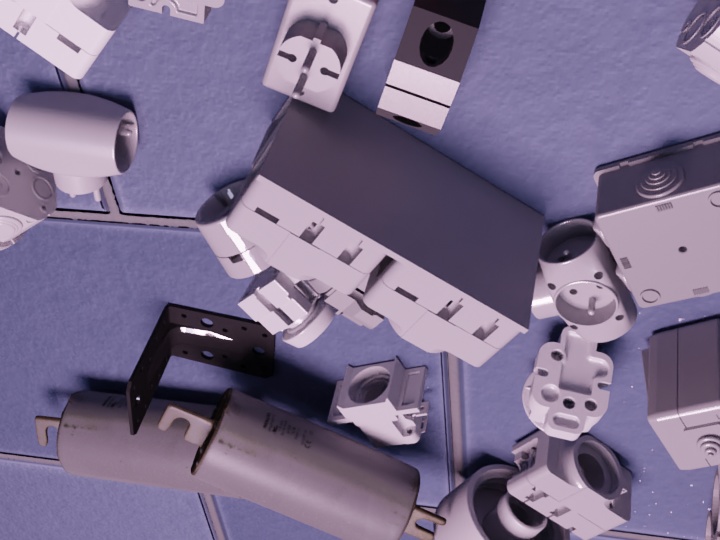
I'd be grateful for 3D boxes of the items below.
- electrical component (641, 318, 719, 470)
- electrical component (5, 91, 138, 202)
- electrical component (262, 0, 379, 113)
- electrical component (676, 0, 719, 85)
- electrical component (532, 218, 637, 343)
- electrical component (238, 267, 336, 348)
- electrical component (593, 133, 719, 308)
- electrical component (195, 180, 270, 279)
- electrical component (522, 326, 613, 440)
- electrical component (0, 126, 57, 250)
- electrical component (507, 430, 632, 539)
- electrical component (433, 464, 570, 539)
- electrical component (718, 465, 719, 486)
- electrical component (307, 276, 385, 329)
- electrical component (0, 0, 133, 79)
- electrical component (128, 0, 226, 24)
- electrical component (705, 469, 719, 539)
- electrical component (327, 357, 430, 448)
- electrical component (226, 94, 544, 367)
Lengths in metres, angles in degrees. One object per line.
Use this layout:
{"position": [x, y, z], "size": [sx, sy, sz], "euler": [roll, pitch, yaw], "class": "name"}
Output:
{"position": [0.231, 0.091, 0.740], "size": [0.061, 0.096, 0.061], "euler": [-18, 126, 30], "class": "electrical component"}
{"position": [-0.195, -0.079, 0.740], "size": [0.077, 0.043, 0.079], "euler": [9, 135, 8], "class": "electrical component"}
{"position": [-0.025, -0.128, 0.618], "size": [0.047, 0.075, 0.083], "euler": [21, 136, -5], "class": "electrical component"}
{"position": [0.205, -0.128, 0.548], "size": [0.051, 0.080, 0.080], "euler": [31, 134, -6], "class": "electrical component"}
{"position": [0.137, 0.012, 0.728], "size": [0.079, 0.044, 0.077], "euler": [-14, 128, 28], "class": "electrical component"}
{"position": [-0.051, 0.024, 0.797], "size": [0.055, 0.048, 0.066], "euler": [45, 129, -16], "class": "electrical component"}
{"position": [0.201, -0.028, 0.667], "size": [0.100, 0.048, 0.099], "euler": [-15, 127, 28], "class": "electrical component"}
{"position": [-0.082, -0.030, 0.747], "size": [0.055, 0.055, 0.047], "euler": [-16, 124, 29], "class": "electrical component"}
{"position": [0.150, 0.088, 0.782], "size": [0.058, 0.078, 0.057], "euler": [12, 156, 5], "class": "electrical component"}
{"position": [-0.256, -0.058, 0.754], "size": [0.051, 0.080, 0.080], "euler": [-26, 122, 28], "class": "electrical component"}
{"position": [0.173, 0.169, 0.867], "size": [0.089, 0.050, 0.056], "euler": [34, 133, -17], "class": "electrical component"}
{"position": [0.122, 0.211, 0.887], "size": [0.108, 0.108, 0.060], "euler": [26, 129, -9], "class": "electrical component"}
{"position": [0.302, 0.121, 0.740], "size": [0.056, 0.108, 0.108], "euler": [24, 135, -10], "class": "electrical component"}
{"position": [0.000, 0.000, 0.749], "size": [0.057, 0.058, 0.078], "euler": [32, 135, -18], "class": "electrical component"}
{"position": [-0.185, -0.169, 0.643], "size": [0.089, 0.050, 0.056], "euler": [35, 133, -18], "class": "electrical component"}
{"position": [-0.101, -0.174, 0.609], "size": [0.066, 0.055, 0.048], "euler": [14, 135, 2], "class": "electrical component"}
{"position": [0.293, 0.234, 0.796], "size": [0.060, 0.186, 0.105], "euler": [4, 134, 13], "class": "electrical component"}
{"position": [0.019, 0.109, 0.860], "size": [0.081, 0.042, 0.063], "euler": [-12, 130, 27], "class": "electrical component"}
{"position": [0.019, -0.028, 0.681], "size": [0.186, 0.105, 0.060], "euler": [30, 134, -12], "class": "electrical component"}
